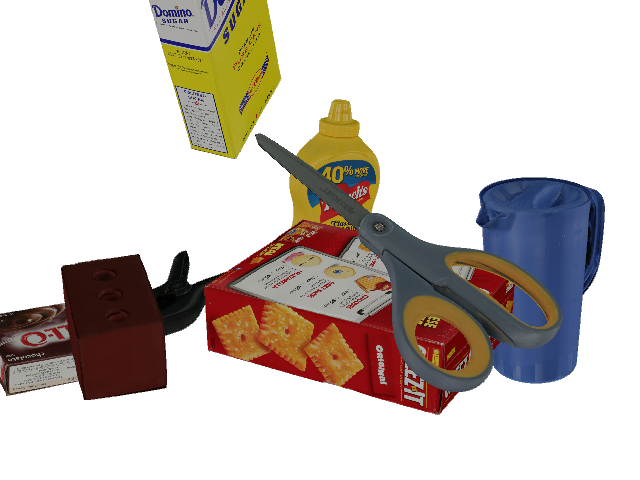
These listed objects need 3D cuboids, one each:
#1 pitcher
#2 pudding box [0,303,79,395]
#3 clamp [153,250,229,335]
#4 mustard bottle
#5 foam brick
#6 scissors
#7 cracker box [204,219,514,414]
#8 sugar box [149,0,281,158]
[{"bbox_3d":[0.276,0.047,1.333,0.149,0.243,0.145,2,22,15],"label":"pitcher"},{"bbox_3d":[-0.251,0.098,0.997,0.113,0.039,0.090,-11,30,-29],"label":"pudding box"},{"bbox_3d":[-0.149,0.064,1.224,0.120,0.039,0.171,-1,31,27],"label":"clamp"},{"bbox_3d":[0.014,-0.049,1.097,0.096,0.192,0.058,-5,20,-25],"label":"mustard bottle"},{"bbox_3d":[-0.130,0.054,0.669,0.053,0.051,0.078,-9,35,-18],"label":"foam brick"},{"bbox_3d":[0.028,0.012,0.564,0.202,0.096,0.016,27,-38,15],"label":"scissors"},{"bbox_3d":[0.036,0.058,0.897,0.214,0.072,0.163,13,27,27],"label":"cracker box"},{"bbox_3d":[-0.073,-0.151,0.761,0.048,0.093,0.176,16,-32,15],"label":"sugar box"}]
